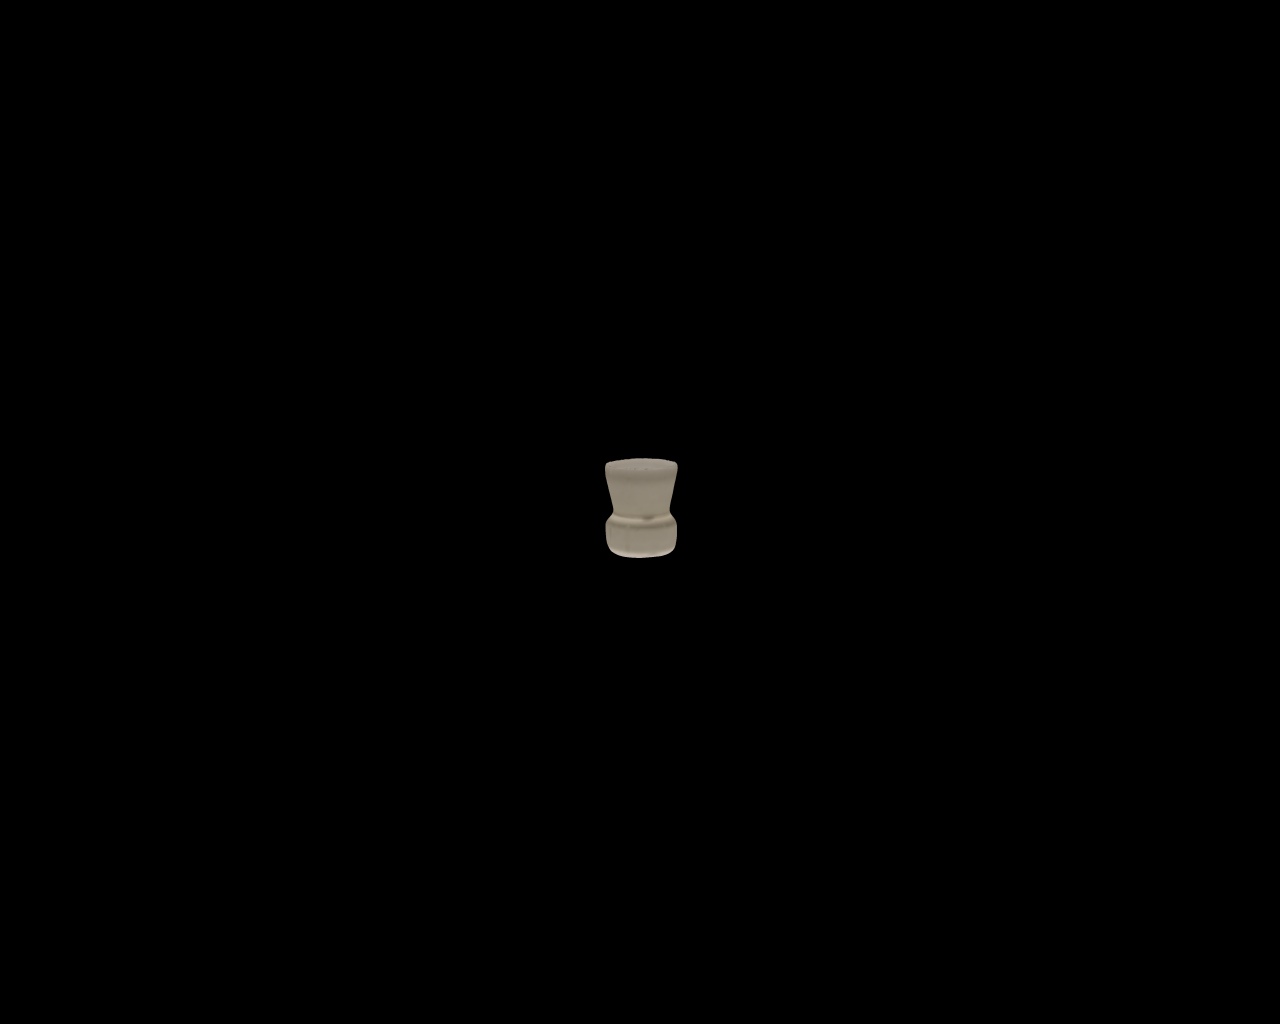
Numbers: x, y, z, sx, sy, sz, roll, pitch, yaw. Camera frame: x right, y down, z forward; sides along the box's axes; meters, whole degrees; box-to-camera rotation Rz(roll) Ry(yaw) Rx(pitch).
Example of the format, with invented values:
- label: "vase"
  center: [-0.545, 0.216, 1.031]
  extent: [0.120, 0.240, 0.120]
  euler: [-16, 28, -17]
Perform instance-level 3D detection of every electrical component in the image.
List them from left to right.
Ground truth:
- label: "electrical component"
  center: [0.001, -0.003, 0.650]
  extent: [0.045, 0.055, 0.045]
  euler: [0, 11, 0]
